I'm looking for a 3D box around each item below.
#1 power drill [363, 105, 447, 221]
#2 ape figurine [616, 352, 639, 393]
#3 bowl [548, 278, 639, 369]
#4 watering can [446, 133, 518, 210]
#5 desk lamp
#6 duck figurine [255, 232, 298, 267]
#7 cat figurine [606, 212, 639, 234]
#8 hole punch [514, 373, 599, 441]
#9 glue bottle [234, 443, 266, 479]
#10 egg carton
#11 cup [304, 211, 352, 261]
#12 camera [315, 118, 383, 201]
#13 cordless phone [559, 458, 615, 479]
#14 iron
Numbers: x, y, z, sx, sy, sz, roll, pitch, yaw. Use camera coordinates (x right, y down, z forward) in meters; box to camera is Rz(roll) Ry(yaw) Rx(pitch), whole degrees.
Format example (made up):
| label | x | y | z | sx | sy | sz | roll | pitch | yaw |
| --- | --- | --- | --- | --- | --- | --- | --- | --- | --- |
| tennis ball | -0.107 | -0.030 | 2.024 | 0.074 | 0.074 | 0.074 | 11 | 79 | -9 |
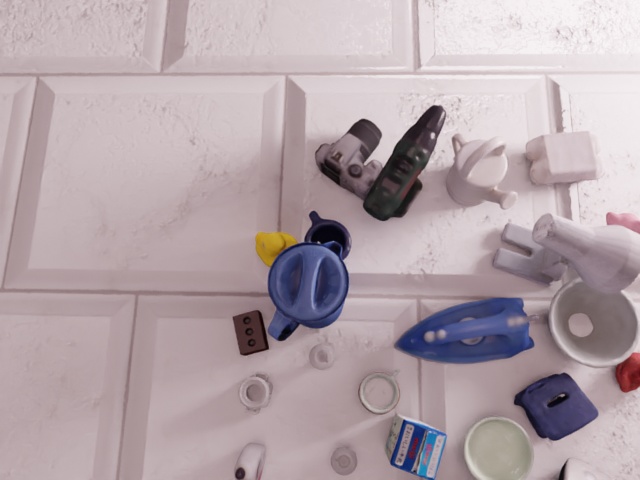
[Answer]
| label | x | y | z | sx | sy | sz | roll | pitch | yaw |
| --- | --- | --- | --- | --- | --- | --- | --- | --- | --- |
| power drill | 0.161 | -0.128 | 1.100 | 0.075 | 0.208 | 0.230 | 31 | 79 | 10 |
| ape figurine | 0.589 | 0.242 | 1.043 | 0.077 | 0.092 | 0.076 | 9 | 76 | 5 |
| bowl | 0.504 | 0.158 | 1.078 | 0.167 | 0.075 | 0.167 | -1 | 75 | 3 |
| watering can | 0.313 | -0.137 | 1.102 | 0.172 | 0.194 | 0.101 | 36 | 80 | 11 |
| desk lamp | 0.446 | 0.022 | 1.044 | 0.203 | 0.213 | 0.118 | 19 | 77 | 8 |
| duck figurine | -0.083 | 0.015 | 1.138 | 0.104 | 0.086 | 0.077 | 25 | 78 | 9 |
| cat figurine | 0.588 | 0.003 | 1.092 | 0.067 | 0.118 | 0.128 | -23 | 75 | -3 |
| hole punch | 0.425 | 0.300 | 1.036 | 0.108 | 0.091 | 0.101 | -27 | 76 | -4 |
| glue bottle | -0.126 | 0.399 | 0.994 | 0.037 | 0.173 | 0.078 | 6 | 76 | 5 |
| egg carton | 0.497 | -0.166 | 1.166 | 0.150 | 0.069 | 0.107 | -6 | 75 | 1 |
| cup | 0.010 | 0.004 | 1.131 | 0.092 | 0.095 | 0.117 | -27 | 76 | -4 |
| camera | 0.079 | -0.176 | 1.172 | 0.143 | 0.101 | 0.137 | 36 | 80 | 11 |
| cordless phone | 0.484 | 0.439 | 0.948 | 0.147 | 0.185 | 0.094 | 26 | 78 | 9 |
| iron | 0.268 | 0.170 | 1.052 | 0.258 | 0.141 | 0.118 | -11 | 75 | 0 |
